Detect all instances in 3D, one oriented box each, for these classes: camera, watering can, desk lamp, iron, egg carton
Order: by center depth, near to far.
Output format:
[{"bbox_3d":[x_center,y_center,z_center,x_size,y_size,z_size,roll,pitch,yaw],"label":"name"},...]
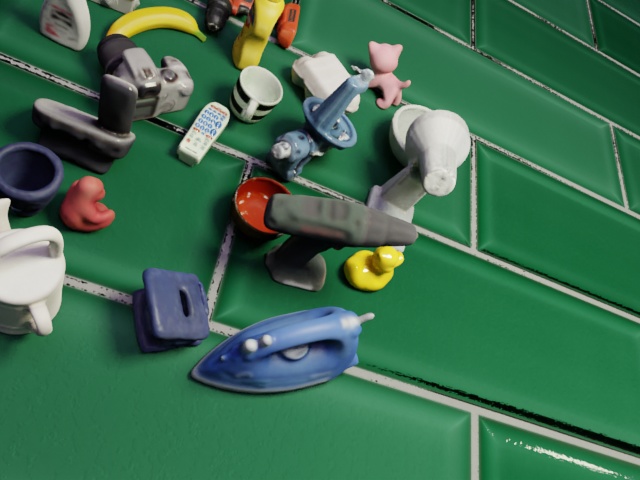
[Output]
[{"bbox_3d":[-0.369,0.031,0.695,0.173,0.193,0.101,42,52,-1],"label":"watering can"},{"bbox_3d":[-0.047,0.152,0.833,0.259,0.141,0.118,-7,67,-31],"label":"iron"},{"bbox_3d":[-0.305,-0.289,0.972,0.143,0.100,0.137,-22,75,-36],"label":"camera"},{"bbox_3d":[0.185,-0.111,1.064,0.118,0.213,0.203,27,53,-12],"label":"desk lamp"},{"bbox_3d":[0.013,-0.318,1.181,0.107,0.069,0.150,-30,79,-37],"label":"egg carton"}]

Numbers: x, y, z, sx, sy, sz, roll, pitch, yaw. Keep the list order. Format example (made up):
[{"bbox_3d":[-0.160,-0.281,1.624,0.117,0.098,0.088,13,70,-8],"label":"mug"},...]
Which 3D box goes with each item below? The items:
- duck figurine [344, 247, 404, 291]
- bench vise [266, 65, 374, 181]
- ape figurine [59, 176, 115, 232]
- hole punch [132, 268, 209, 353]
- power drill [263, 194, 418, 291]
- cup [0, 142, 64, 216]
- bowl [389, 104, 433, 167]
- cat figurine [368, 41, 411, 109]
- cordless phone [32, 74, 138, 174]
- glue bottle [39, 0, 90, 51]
[{"bbox_3d":[0.100,0.042,1.011,0.105,0.086,0.077,-6,66,-31],"label":"duck figurine"},{"bbox_3d":[0.011,-0.200,1.017,0.121,0.219,0.208,35,52,-6],"label":"bench vise"},{"bbox_3d":[-0.336,-0.058,0.829,0.076,0.092,0.078,-18,72,-35],"label":"ape figurine"},{"bbox_3d":[-0.206,0.095,0.812,0.101,0.091,0.108,-4,65,-30],"label":"hole punch"},{"bbox_3d":[0.008,0.003,0.906,0.230,0.208,0.075,15,57,-20],"label":"power drill"},{"bbox_3d":[-0.419,-0.071,0.790,0.118,0.094,0.091,-16,71,-34],"label":"cup"},{"bbox_3d":[0.209,-0.201,1.217,0.168,0.074,0.167,13,58,-21],"label":"bowl"},{"bbox_3d":[0.148,-0.372,1.255,0.067,0.117,0.128,-32,80,-37],"label":"cat figurine"},{"bbox_3d":[-0.342,-0.196,0.846,0.148,0.184,0.094,19,56,-18],"label":"cordless phone"},{"bbox_3d":[-0.409,-0.390,0.928,0.078,0.173,0.037,21,55,-16],"label":"glue bottle"}]
